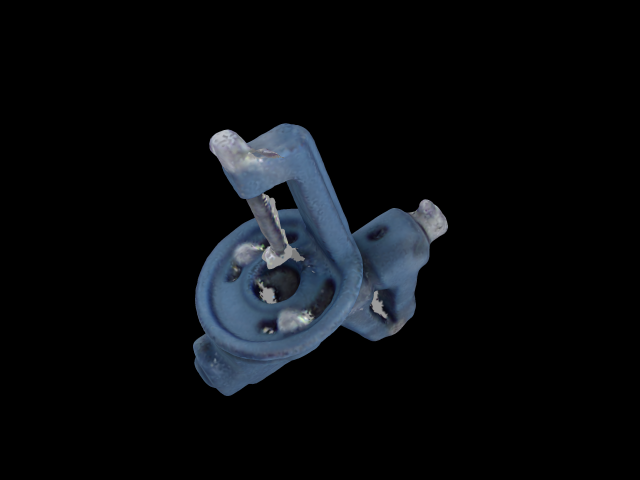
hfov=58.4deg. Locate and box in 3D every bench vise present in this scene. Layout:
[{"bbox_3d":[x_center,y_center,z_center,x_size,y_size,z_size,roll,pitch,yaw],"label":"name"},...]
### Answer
[{"bbox_3d":[-0.005,-0.004,0.406,0.121,0.220,0.208,32,53,29],"label":"bench vise"}]
